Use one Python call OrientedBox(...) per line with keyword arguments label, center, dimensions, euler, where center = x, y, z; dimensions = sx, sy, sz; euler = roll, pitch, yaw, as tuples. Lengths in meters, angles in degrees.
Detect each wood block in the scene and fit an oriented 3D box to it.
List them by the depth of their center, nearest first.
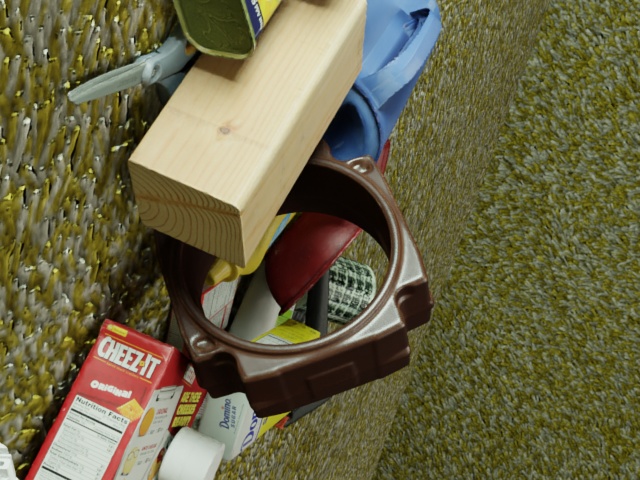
OrientedBox(label="wood block", center=(-0.049, -0.097, 0.801), dimensions=(0.206, 0.091, 0.090), euler=(-60, 167, -27))

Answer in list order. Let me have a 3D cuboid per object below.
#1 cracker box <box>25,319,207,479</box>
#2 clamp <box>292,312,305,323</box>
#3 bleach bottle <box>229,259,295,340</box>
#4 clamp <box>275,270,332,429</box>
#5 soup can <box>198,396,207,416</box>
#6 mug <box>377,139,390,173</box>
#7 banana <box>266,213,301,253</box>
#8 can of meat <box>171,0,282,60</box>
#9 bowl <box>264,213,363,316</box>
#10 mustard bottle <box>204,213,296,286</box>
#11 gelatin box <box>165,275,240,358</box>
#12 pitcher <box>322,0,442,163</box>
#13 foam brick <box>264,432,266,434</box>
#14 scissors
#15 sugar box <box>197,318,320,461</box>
OrientedBox(label="cracker box", center=(-0.177, 0.186, 0.878), dimensions=(0.164, 0.072, 0.213), euler=(73, 40, -73))
OrientedBox(label="clamp", center=(-0.038, 0.100, 1.362), dimensions=(0.171, 0.039, 0.120), euler=(-54, 169, -26))
OrientedBox(label="bleach bottle", center=(-0.066, 0.096, 1.197), dimensions=(0.102, 0.068, 0.251), euler=(38, 72, -78))
OrientedBox(label="clamp", center=(-0.002, 0.125, 1.252), dimensions=(0.210, 0.036, 0.164), euler=(-50, 126, 1))
OrientedBox(label="soup can", center=(-0.113, 0.153, 1.088), dimensions=(0.068, 0.068, 0.102), euler=(-30, 139, -69))
OrientedBox(label="mug", center=(0.025, -0.085, 1.226), dimensions=(0.117, 0.093, 0.081), euler=(-3, 115, -35))
OrientedBox(label="banana", center=(-0.022, -0.077, 1.147), dimensions=(0.069, 0.037, 0.198), euler=(2, 110, -55))
OrientedBox(label="can of meat", center=(-0.059, -0.190, 0.726), dimensions=(0.083, 0.057, 0.102), euler=(-62, 153, -32))
OrientedBox(label="bowl", center=(-0.007, 0.001, 1.095), dimensions=(0.162, 0.055, 0.162), euler=(-48, -178, 2))
OrientedBox(label="mustard bottle", center=(-0.059, -0.021, 1.016), dimensions=(0.096, 0.058, 0.191), euler=(-42, -172, 47))
OrientedBox(label="gelatin box", center=(-0.113, 0.064, 1.023), dimensions=(0.089, 0.030, 0.073), euler=(-41, 150, -61))
OrientedBox(label="pitcher", center=(0.041, -0.168, 1.013), dimensions=(0.242, 0.149, 0.145), euler=(-58, 160, -46))
OrientedBox(label="foam brick", center=(-0.087, 0.202, 1.307), dimensions=(0.078, 0.051, 0.053), euler=(64, 48, -73))
OrientedBox(label="scissors", center=(-0.119, -0.105, 0.748), dimensions=(0.201, 0.016, 0.096), euler=(-52, 160, -48))
OrientedBox(label="sugar box", center=(-0.057, 0.142, 1.036), dimensions=(0.176, 0.048, 0.093), euler=(-29, 139, -70))
